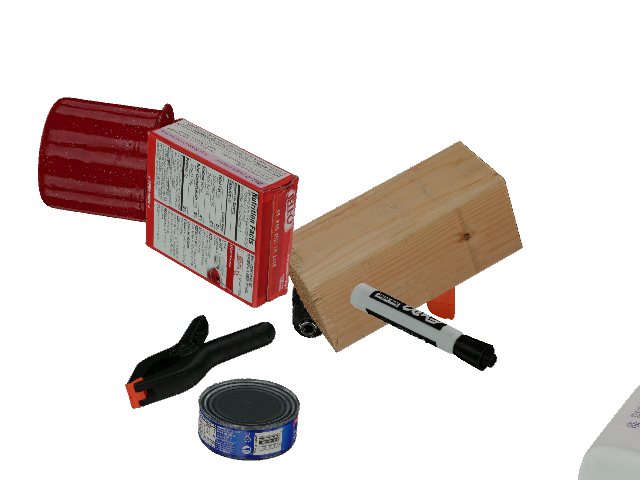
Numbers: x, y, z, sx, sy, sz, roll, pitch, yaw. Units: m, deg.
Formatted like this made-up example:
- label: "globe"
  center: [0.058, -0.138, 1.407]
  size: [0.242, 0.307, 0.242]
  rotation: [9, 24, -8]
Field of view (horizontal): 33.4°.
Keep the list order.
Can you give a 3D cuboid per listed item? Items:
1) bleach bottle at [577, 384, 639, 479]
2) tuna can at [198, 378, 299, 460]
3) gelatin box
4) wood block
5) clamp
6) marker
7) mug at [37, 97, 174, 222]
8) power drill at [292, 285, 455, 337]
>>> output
- label: "bleach bottle"
  center: [0.244, 0.100, 0.630]
  size: [0.103, 0.068, 0.250]
  rotation: [18, 30, 31]
- label: "tuna can"
  center: [-0.061, 0.152, 0.907]
  size: [0.086, 0.034, 0.086]
  rotation: [4, 20, -2]
- label: "gelatin box"
  center: [-0.054, -0.015, 0.575]
  size: [0.089, 0.073, 0.030]
  rotation: [27, 38, 30]
- label: "wood block"
  center: [0.075, 0.005, 1.013]
  size: [0.206, 0.091, 0.090]
  rotation: [-28, 37, -7]
- label: "clamp"
  center: [-0.130, 0.124, 1.129]
  size: [0.120, 0.039, 0.171]
  rotation: [-9, 21, 36]
- label: "marker"
  center: [0.071, 0.060, 0.746]
  size: [0.121, 0.020, 0.020]
  rotation: [25, 16, 37]
- label: "mug"
  center: [-0.154, -0.062, 0.787]
  size: [0.081, 0.093, 0.117]
  rotation: [8, 17, 0]
- label: "power drill"
  center: [0.061, 0.055, 1.240]
  size: [0.187, 0.057, 0.184]
  rotation: [1, 28, 5]
